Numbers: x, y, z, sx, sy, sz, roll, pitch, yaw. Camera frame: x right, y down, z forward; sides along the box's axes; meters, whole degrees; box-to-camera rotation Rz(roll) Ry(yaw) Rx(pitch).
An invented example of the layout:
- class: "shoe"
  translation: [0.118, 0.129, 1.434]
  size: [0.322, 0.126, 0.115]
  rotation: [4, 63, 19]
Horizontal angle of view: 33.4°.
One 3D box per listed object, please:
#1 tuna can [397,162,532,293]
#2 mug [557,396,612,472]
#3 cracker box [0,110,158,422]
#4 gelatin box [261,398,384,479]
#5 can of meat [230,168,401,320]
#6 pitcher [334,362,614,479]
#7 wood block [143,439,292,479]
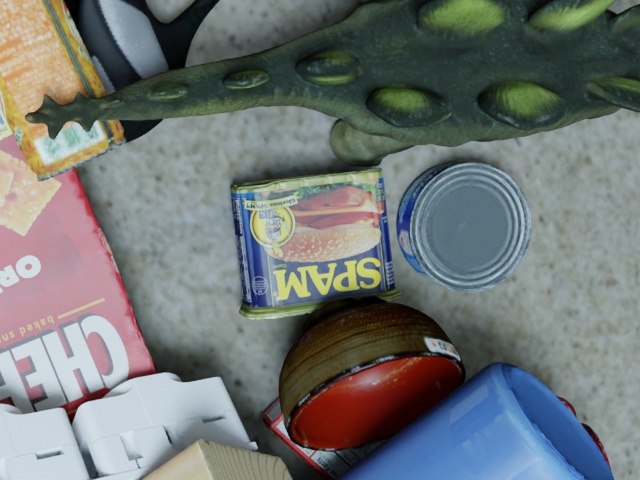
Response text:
- class: "tuna can"
  translation: [0.095, -0.010, 0.713]
  size: [0.086, 0.034, 0.086]
  rotation: [-1, 96, -14]
- class: "mug"
  translation: [0.141, 0.159, 0.712]
  size: [0.081, 0.093, 0.117]
  rotation: [0, 105, -9]
- class: "cracker box"
  translation: [-0.208, 0.014, 0.619]
  size: [0.164, 0.072, 0.213]
  rotation: [-22, 101, -11]
- class: "gelatin box"
  translation: [0.017, 0.112, 0.708]
  size: [0.073, 0.030, 0.089]
  rotation: [45, 84, -15]
- class: "can of meat"
  translation: [-0.004, 0.001, 0.678]
  size: [0.102, 0.057, 0.084]
  rotation: [-7, 95, -14]
- class: "pitcher"
  translation: [0.056, 0.193, 0.625]
  size: [0.243, 0.145, 0.149]
  rotation: [-43, 96, 17]
- class: "wood block"
  translation: [-0.104, 0.207, 0.587]
  size: [0.206, 0.090, 0.090]
  rotation: [-36, 149, 14]
